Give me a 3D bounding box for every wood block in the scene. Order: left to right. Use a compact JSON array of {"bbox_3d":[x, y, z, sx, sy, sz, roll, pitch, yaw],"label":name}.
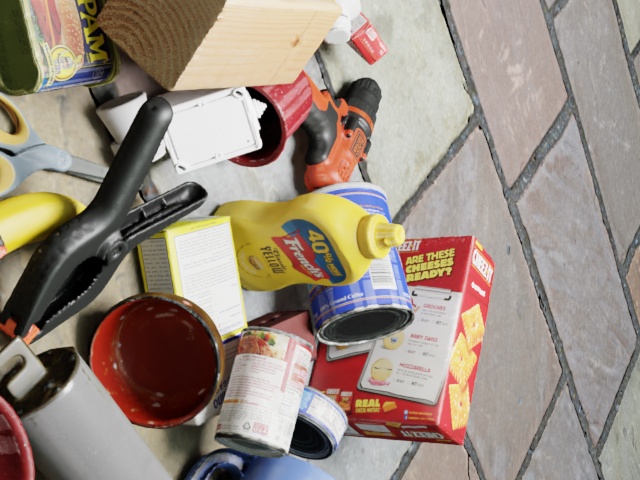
[{"bbox_3d":[-0.077,-0.188,0.896,0.090,0.091,0.205,43,24,13],"label":"wood block"}]

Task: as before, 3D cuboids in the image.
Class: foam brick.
[{"bbox_3d":[-0.048,0.103,1.049,0.078,0.053,0.051,-20,102,-55],"label":"foam brick"}]

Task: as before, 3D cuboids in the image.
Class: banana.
[{"bbox_3d":[-0.234,0.004,0.800,0.197,0.037,0.069,-23,114,-52],"label":"banana"}]

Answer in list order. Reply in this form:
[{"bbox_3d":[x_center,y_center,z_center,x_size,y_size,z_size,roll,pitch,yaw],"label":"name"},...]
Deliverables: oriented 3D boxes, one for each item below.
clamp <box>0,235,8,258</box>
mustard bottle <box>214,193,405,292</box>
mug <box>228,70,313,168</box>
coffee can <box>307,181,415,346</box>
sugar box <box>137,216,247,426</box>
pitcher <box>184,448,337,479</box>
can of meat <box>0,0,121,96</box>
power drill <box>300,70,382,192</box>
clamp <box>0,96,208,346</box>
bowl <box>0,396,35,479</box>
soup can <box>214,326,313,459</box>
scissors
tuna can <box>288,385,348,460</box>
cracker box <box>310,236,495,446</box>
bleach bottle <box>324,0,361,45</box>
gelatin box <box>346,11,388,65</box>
[{"bbox_3d":[-0.290,-0.029,0.705,0.171,0.039,0.120,45,57,-18],"label":"clamp"},{"bbox_3d":[-0.007,0.002,0.997,0.058,0.192,0.096,-56,130,-42],"label":"mustard bottle"},{"bbox_3d":[-0.065,-0.138,1.029,0.117,0.093,0.081,50,39,-11],"label":"mug"},{"bbox_3d":[0.033,0.025,1.095,0.102,0.103,0.140,23,49,-52],"label":"coffee can"},{"bbox_3d":[-0.111,0.070,0.970,0.093,0.048,0.176,-17,104,-54],"label":"sugar box"},{"bbox_3d":[-0.073,0.311,0.936,0.242,0.149,0.145,-55,145,-38],"label":"pitcher"},{"bbox_3d":[-0.214,-0.167,0.840,0.083,0.058,0.102,-23,104,-51],"label":"can of meat"},{"bbox_3d":[0.001,-0.164,1.146,0.187,0.057,0.184,56,39,-33],"label":"power drill"},{"bbox_3d":[-0.167,-0.001,0.844,0.210,0.036,0.164,-52,162,-8],"label":"clamp"},{"bbox_3d":[-0.271,0.170,0.716,0.161,0.055,0.162,10,78,-54],"label":"bowl"},{"bbox_3d":[-0.050,0.137,0.952,0.068,0.069,0.102,37,59,-47],"label":"soup can"},{"bbox_3d":[-0.221,-0.050,0.851,0.201,0.016,0.096,39,57,-46],"label":"scissors"},{"bbox_3d":[-0.018,0.180,1.053,0.086,0.086,0.033,58,45,-33],"label":"tuna can"},{"bbox_3d":[0.088,0.107,1.145,0.072,0.164,0.213,45,51,-46],"label":"cracker box"},{"bbox_3d":[0.006,-0.314,1.112,0.102,0.068,0.251,22,53,-51],"label":"bleach bottle"},{"bbox_3d":[0.029,-0.239,1.162,0.030,0.089,0.073,-44,156,4],"label":"gelatin box"}]
